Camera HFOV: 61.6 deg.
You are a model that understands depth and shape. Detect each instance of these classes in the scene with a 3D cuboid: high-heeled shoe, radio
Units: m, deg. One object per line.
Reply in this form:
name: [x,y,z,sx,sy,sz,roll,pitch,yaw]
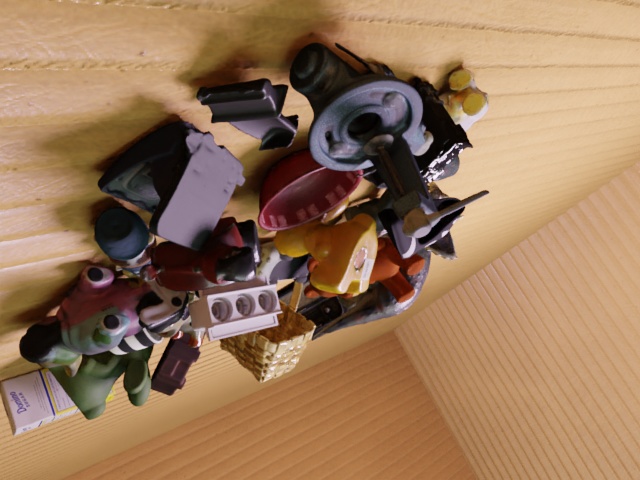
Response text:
high-heeled shoe: [0.181,-0.038,0.890,0.145,0.086,0.248,-30,171,8]
radio: [-0.045,0.179,1.306,0.230,0.131,0.073,-31,174,9]

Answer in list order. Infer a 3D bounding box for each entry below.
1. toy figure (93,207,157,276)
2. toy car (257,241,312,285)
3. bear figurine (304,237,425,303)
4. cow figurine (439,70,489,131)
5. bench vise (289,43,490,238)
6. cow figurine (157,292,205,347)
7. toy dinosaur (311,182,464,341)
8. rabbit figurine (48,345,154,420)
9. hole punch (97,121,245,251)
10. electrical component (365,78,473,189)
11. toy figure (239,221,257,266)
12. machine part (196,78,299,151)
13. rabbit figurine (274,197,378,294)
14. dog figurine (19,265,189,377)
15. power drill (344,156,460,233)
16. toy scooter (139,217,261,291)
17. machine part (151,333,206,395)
toy figure: [-0.231,0.006,0.656,0.058,0.064,0.154,-63,179,-19]
toy car: [-0.060,0.041,1.000,0.073,0.056,0.201,-59,159,14]
bear figurine: [0.075,0.067,0.996,0.196,0.132,0.120,-20,138,-31]
cow figurine: [0.165,-0.165,0.779,0.167,0.068,0.098,-35,168,23]
bench vise: [0.069,-0.095,0.561,0.129,0.241,0.223,-32,146,17]
cow figurine: [-0.215,0.108,0.901,0.195,0.086,0.127,-24,123,-61]
toy dinosaur: [0.154,0.075,1.126,0.404,0.192,0.131,-62,147,-1]
rabbit figurine: [-0.363,0.216,0.943,0.170,0.159,0.121,-38,158,-25]
hole punch: [-0.152,-0.063,0.566,0.115,0.092,0.142,-60,159,-4]
electrical component: [0.118,-0.129,0.718,0.134,0.115,0.058,-41,157,29]
toy figure: [-0.137,0.038,0.837,0.082,0.089,0.180,7,158,-10]
machine part: [-0.061,-0.127,0.546,0.084,0.039,0.139,-9,171,13]
rabbit figurine: [-0.002,-0.003,0.866,0.122,0.173,0.162,-6,107,-54]
dog figurine: [-0.314,0.117,0.774,0.219,0.108,0.191,-36,165,37]
power drill: [0.120,-0.088,0.922,0.232,0.086,0.207,-19,153,-35]
toy scooter: [-0.144,0.020,0.666,0.135,0.075,0.184,-9,-167,-1]
machine part: [-0.266,0.210,1.030,0.179,0.056,0.179,-58,-167,22]
